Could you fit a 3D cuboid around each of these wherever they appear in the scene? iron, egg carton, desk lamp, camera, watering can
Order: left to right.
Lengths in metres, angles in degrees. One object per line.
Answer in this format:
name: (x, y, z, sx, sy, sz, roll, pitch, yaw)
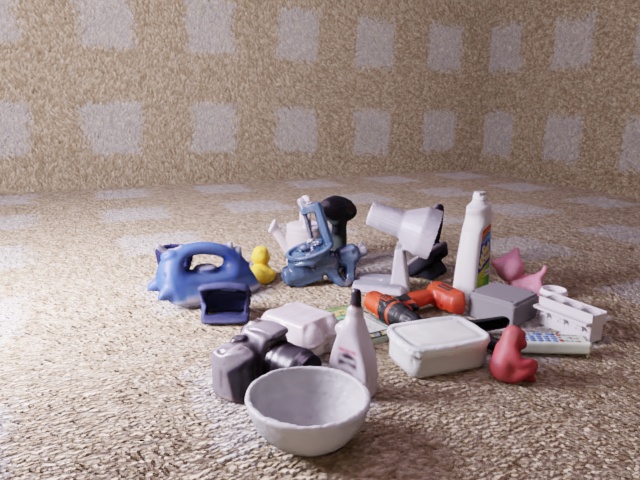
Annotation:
iron: (-0.253, 0.064, 1.297, 0.259, 0.141, 0.118, -8, 17, -32)
camera: (-0.077, 0.188, 0.894, 0.136, 0.101, 0.144, 11, 17, 35)
egg carton: (-0.037, 0.165, 1.053, 0.149, 0.069, 0.107, 13, 18, 39)
watering can: (-0.049, -0.024, 1.557, 0.173, 0.194, 0.100, -7, 16, -28)
desk lamp: (0.184, 0.019, 1.358, 0.203, 0.213, 0.118, 3, 14, 10)

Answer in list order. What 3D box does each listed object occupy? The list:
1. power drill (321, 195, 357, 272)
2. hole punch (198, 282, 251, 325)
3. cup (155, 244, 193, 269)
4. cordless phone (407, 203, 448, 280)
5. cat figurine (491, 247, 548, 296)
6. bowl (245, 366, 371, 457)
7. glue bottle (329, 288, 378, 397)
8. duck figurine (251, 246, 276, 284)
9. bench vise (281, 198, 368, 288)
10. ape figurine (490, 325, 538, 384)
power drill: (0.045, -0.019, 1.514, 0.075, 0.208, 0.230, 5, 15, 16)
hole punch: (-0.197, 0.119, 1.184, 0.108, 0.091, 0.101, 0, 14, -5)
cup: (-0.341, 0.066, 1.378, 0.092, 0.095, 0.117, -11, 18, -38)
cordless phone: (0.280, 0.001, 1.496, 0.093, 0.185, 0.148, 8, 16, 27)
cat figurine: (0.465, 0.078, 1.337, 0.127, 0.118, 0.067, 6, 15, 20)
bowl: (-0.016, 0.236, 0.760, 0.167, 0.075, 0.167, 1, 14, 0)
glue bottle: (0.052, 0.156, 0.880, 0.077, 0.173, 0.037, 10, 17, 33)
duck figurine: (-0.149, 0.059, 1.438, 0.077, 0.086, 0.104, 1, 14, 0)
bench vise: (0.007, 0.002, 1.400, 0.208, 0.220, 0.121, -7, 16, -29)
ape figurine: (0.319, 0.186, 0.947, 0.076, 0.092, 0.077, -1, 14, -8)
